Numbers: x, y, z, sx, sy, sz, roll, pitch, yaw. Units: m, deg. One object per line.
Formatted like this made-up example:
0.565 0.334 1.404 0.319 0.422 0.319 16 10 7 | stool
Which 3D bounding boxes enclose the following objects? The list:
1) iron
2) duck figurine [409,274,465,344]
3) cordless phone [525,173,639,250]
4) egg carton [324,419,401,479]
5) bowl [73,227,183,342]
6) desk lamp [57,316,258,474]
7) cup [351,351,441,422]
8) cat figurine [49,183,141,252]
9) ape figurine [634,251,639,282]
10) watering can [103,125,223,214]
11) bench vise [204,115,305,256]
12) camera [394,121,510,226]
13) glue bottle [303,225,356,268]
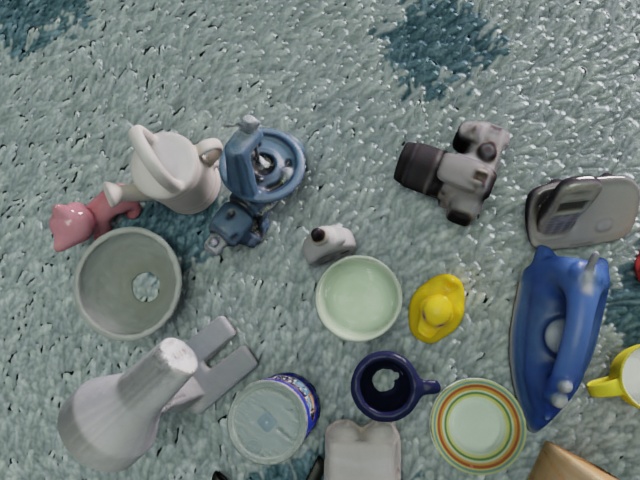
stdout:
0.318 0.135 0.749 0.118 0.141 0.258 12 83 9 | iron
0.165 0.095 0.801 0.077 0.086 0.104 29 86 10 | duck figurine
0.354 -0.047 0.749 0.147 0.185 0.094 -10 80 5 | cordless phone
0.059 0.324 0.789 0.107 0.069 0.150 -1 81 7 | egg carton
-0.277 0.067 0.864 0.167 0.075 0.167 -1 81 7 | bowl
-0.211 0.195 0.766 0.203 0.213 0.118 -41 79 0 | desk lamp
0.104 0.198 0.789 0.117 0.095 0.092 -1 81 7 | cup
-0.351 -0.039 0.867 0.128 0.118 0.067 -44 79 -1 | cat figurine
0.473 0.031 0.771 0.077 0.092 0.076 -1 81 7 | ape figurine
-0.224 -0.098 0.821 0.101 0.194 0.173 40 88 11 | watering can
-0.092 -0.074 0.789 0.121 0.220 0.207 12 83 9 | bench vise
0.184 -0.110 0.822 0.136 0.101 0.143 21 85 10 | camera
0.007 0.003 0.790 0.078 0.173 0.037 -21 79 4 | glue bottle
